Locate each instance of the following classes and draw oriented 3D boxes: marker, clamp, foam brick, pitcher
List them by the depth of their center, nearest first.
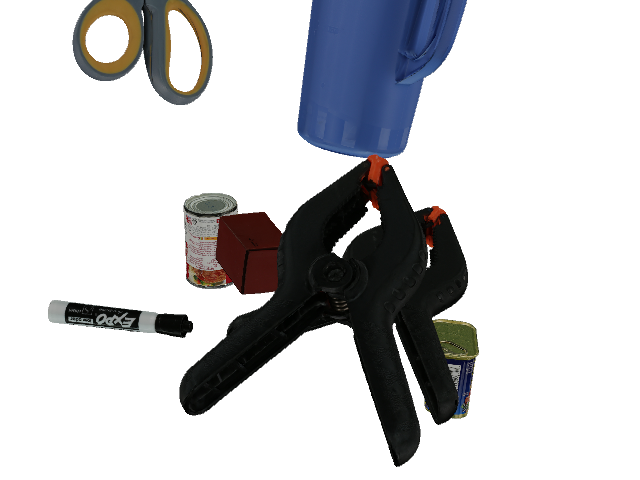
[{"bbox_3d":[0.017,0.033,0.543,0.120,0.171,0.039,22,-26,15],"label":"clamp"},{"bbox_3d":[0.056,0.044,0.763,0.165,0.036,0.209,23,41,24],"label":"clamp"},{"bbox_3d":[-0.162,0.063,0.864,0.121,0.020,0.020,5,1,13],"label":"marker"},{"bbox_3d":[0.056,-0.202,0.994,0.145,0.243,0.149,11,17,3],"label":"pitcher"},{"bbox_3d":[-0.068,0.012,1.077,0.052,0.051,0.078,-5,30,-24],"label":"foam brick"}]

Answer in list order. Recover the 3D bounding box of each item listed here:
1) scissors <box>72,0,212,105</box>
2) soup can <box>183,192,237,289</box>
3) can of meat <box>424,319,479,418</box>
[{"bbox_3d":[-0.122,-0.180,0.684,0.096,0.202,0.016,-9,-13,-24],"label":"scissors"},{"bbox_3d":[-0.135,0.000,1.324,0.068,0.102,0.068,1,26,0],"label":"soup can"},{"bbox_3d":[0.155,0.153,1.279,0.057,0.084,0.102,7,19,3],"label":"can of meat"}]
